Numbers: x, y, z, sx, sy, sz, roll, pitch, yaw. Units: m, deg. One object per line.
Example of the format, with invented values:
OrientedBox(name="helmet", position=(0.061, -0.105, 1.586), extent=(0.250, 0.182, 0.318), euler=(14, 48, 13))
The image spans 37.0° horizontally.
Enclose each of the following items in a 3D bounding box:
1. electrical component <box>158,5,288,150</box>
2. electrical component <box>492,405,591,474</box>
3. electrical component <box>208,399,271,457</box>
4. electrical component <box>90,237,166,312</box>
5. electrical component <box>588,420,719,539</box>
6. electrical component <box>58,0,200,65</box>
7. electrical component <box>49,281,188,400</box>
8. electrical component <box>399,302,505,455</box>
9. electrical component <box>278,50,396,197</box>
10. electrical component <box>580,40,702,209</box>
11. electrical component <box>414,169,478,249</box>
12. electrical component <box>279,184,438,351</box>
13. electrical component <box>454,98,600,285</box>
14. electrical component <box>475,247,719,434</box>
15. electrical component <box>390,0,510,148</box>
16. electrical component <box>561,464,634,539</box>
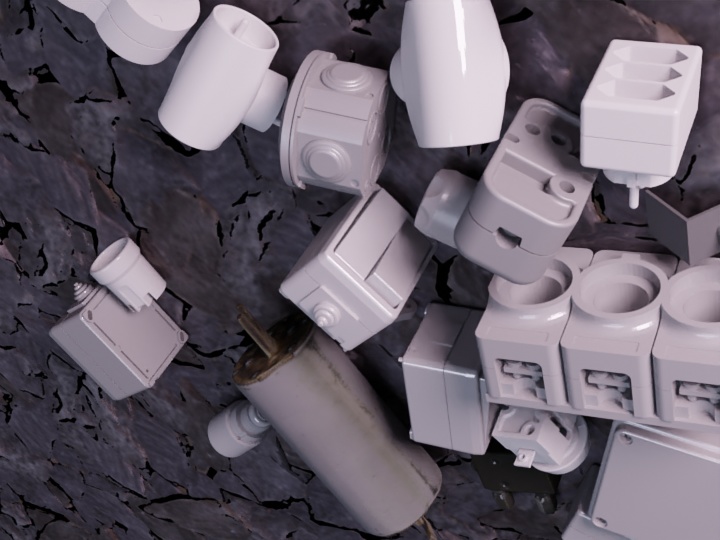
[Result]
OrientedBox(name="electrical component", position=(-0.070, -0.109, 0.653), extent=(0.079, 0.044, 0.077), euler=(22, 123, -23))
OrientedBox(name="electrical component", position=(0.126, 0.108, 0.731), extent=(0.048, 0.066, 0.055), euler=(-2, 144, 45))
OrientedBox(name="electrical component", position=(-0.093, 0.125, 0.882), extent=(0.040, 0.040, 0.078), euler=(43, 135, -11))
OrientedBox(name="electrical component", position=(-0.176, 0.004, 0.823), extent=(0.040, 0.040, 0.046), euler=(-17, 123, 39))
OrientedBox(name="electrical component", position=(0.215, 0.132, 0.702), extent=(0.109, 0.056, 0.108), euler=(17, 135, 16))
OrientedBox(name="electrical component", position=(-0.149, -0.190, 0.621), extent=(0.138, 0.052, 0.074), euler=(43, 136, -11))
OrientedBox(name="electrical component", position=(-0.199, 0.048, 0.857), extent=(0.061, 0.061, 0.096), euler=(-24, 114, 41))
OrientedBox(name="electrical component", position=(0.070, 0.079, 0.733), extent=(0.061, 0.061, 0.096), euler=(9, 132, 22))
OrientedBox(name="electrical component", position=(-0.013, -0.083, 0.622), extent=(0.051, 0.080, 0.080), euler=(14, 134, 12))
OrientedBox(name="electrical component", position=(0.145, -0.068, 0.555), extent=(0.047, 0.065, 0.076), euler=(10, 133, 22))
OrientedBox(name="electrical component", position=(0.068, -0.032, 0.648), extent=(0.062, 0.043, 0.043), euler=(25, 136, 7))
OrientedBox(name="electrical component", position=(0.000, 0.000, 0.676), extent=(0.062, 0.096, 0.061), euler=(43, 135, -10))
OrientedBox(name="electrical component", position=(0.092, -0.041, 0.588), extent=(0.054, 0.095, 0.059), euler=(28, 137, 4))
OrientedBox(name="electrical component", position=(0.153, 0.034, 0.625), extent=(0.150, 0.089, 0.061), euler=(5, 130, 26))
OrientedBox(name="electrical component", position=(0.042, -0.108, 0.587), extent=(0.079, 0.044, 0.077), euler=(18, 116, 64))
OrientedBox(name="electrical component", position=(0.182, 0.191, 0.781), extent=(0.066, 0.047, 0.076), euler=(24, 136, 9))
